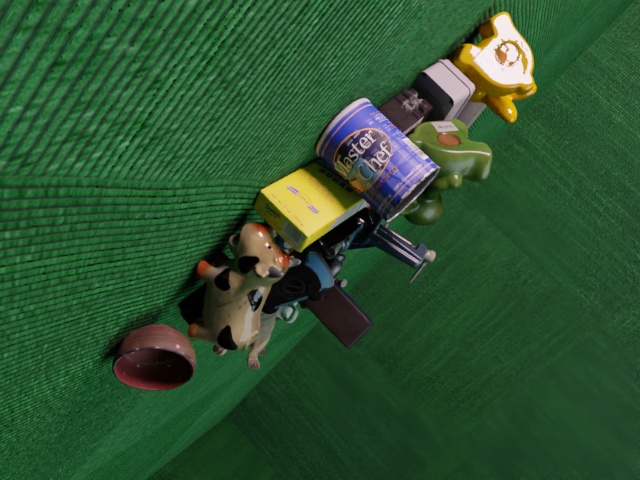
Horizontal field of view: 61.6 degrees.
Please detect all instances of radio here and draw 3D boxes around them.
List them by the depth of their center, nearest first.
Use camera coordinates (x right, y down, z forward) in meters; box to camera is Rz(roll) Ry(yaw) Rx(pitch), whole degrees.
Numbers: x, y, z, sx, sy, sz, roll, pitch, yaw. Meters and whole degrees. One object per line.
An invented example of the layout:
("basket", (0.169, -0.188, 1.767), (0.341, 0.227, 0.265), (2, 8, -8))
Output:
("radio", (0.004, 0.108, 1.079), (0.073, 0.229, 0.131), (-43, 174, 0))

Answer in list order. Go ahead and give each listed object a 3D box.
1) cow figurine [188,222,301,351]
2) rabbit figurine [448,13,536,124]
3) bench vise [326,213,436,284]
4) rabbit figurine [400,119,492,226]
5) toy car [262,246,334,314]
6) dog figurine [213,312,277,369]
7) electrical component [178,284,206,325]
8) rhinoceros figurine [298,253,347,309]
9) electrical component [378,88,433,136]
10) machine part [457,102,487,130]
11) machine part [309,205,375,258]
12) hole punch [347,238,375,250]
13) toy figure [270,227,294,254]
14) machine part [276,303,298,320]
("cow figurine", (-0.106, 0.067, 0.751), (0.085, 0.127, 0.194), (-29, 137, -64))
("rabbit figurine", (0.294, -0.283, 0.923), (0.122, 0.162, 0.173), (-56, -173, -6))
("bench vise", (0.105, -0.016, 0.998), (0.128, 0.241, 0.224), (-57, 180, 33))
("rabbit figurine", (0.169, -0.085, 0.842), (0.159, 0.121, 0.170), (-14, 135, -25))
("toy car", (-0.059, 0.057, 0.967), (0.162, 0.109, 0.103), (-24, -148, 13))
("dog figurine", (-0.129, 0.140, 1.101), (0.190, 0.121, 0.172), (-64, -160, 11))
("electrical component", (-0.184, 0.115, 0.878), (0.075, 0.048, 0.119), (-40, 170, -17))
("rhinoceros figurine", (0.010, 0.074, 1.217), (0.190, 0.073, 0.112), (-67, -155, 10))
("electrical component", (0.106, -0.164, 0.861), (0.115, 0.058, 0.134), (-37, 168, -25))
("machine part", (0.295, -0.281, 1.076), (0.079, 0.079, 0.243), (-37, 167, -36))
("machine part", (0.031, -0.030, 0.824), (0.139, 0.084, 0.039), (-45, 146, -36))
("hole punch", (0.076, -0.013, 1.135), (0.142, 0.092, 0.115), (-8, 154, -18))
("toy figure", (-0.064, -0.002, 0.861), (0.064, 0.058, 0.154), (13, 139, -23))
("machine part", (-0.073, 0.126, 1.336), (0.179, 0.056, 0.179), (-44, 170, -10))
